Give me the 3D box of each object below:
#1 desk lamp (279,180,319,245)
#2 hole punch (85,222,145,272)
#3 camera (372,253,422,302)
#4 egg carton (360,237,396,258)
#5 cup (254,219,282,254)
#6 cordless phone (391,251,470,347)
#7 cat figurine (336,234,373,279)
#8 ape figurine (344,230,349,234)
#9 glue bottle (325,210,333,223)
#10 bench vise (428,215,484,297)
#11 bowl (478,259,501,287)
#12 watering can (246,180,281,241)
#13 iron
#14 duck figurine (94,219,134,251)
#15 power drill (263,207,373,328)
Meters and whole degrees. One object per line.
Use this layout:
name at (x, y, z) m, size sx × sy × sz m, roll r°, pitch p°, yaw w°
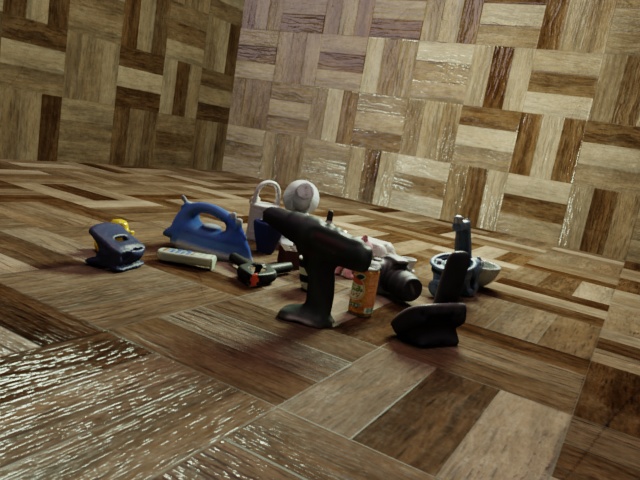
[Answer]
desk lamp at (-0.062, -0.084, 1.827) m, size 0.118 × 0.213 × 0.203 m, roll 8°, pitch 10°, yaw -7°
hole punch at (-0.448, 0.014, 1.272) m, size 0.101 × 0.091 × 0.109 m, roll 12°, pitch 11°, yaw 15°
camera at (0.177, 0.092, 1.399) m, size 0.143 × 0.101 × 0.136 m, roll 5°, pitch 11°, yaw -26°
egg carton at (0.158, 0.033, 1.799) m, size 0.149 × 0.069 × 0.107 m, roll 17°, pitch 13°, yaw 36°
cup at (-0.144, -0.009, 1.674) m, size 0.118 × 0.095 × 0.091 m, roll -1°, pitch 15°, yaw -45°
cordless phone at (0.224, 0.108, 1.120) m, size 0.148 × 0.185 × 0.093 m, roll 2°, pitch 13°, yaw -37°
cat figurine at (0.100, 0.040, 1.569) m, size 0.067 × 0.118 × 0.128 m, roll 17°, pitch 12°, yaw 35°
ape figurine at (0.064, 0.013, 1.754) m, size 0.078 × 0.092 × 0.076 m, roll 7°, pitch 11°, yaw -15°
glue bottle at (0.014, 0.005, 1.520) m, size 0.077 × 0.173 × 0.037 m, roll 18°, pitch 13°, yaw 39°
bench vise at (0.369, 0.040, 1.528) m, size 0.121 × 0.220 × 0.208 m, roll 15°, pitch 11°, yaw 26°
bowl at (0.444, 0.098, 1.695) m, size 0.167 × 0.075 × 0.167 m, roll 9°, pitch 10°, yaw -1°
watering can at (-0.183, -0.098, 1.844) m, size 0.172 × 0.194 × 0.101 m, roll 17°, pitch 13°, yaw 36°
iron at (-0.282, -0.030, 1.527) m, size 0.257 × 0.141 × 0.119 m, roll 13°, pitch 11°, yaw 19°
duck figurine at (-0.488, -0.009, 1.372) m, size 0.104 × 0.086 × 0.078 m, roll 13°, pitch 11°, yaw 18°
power drill at (-0.019, 0.055, 1.114) m, size 0.229 × 0.208 × 0.076 m, roll 12°, pitch 10°, yaw 13°
